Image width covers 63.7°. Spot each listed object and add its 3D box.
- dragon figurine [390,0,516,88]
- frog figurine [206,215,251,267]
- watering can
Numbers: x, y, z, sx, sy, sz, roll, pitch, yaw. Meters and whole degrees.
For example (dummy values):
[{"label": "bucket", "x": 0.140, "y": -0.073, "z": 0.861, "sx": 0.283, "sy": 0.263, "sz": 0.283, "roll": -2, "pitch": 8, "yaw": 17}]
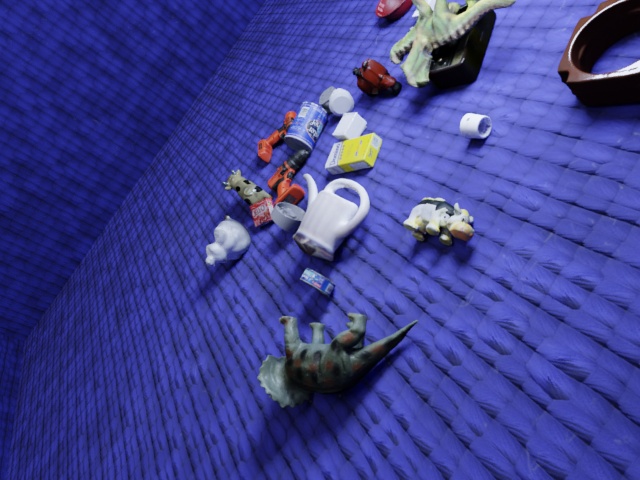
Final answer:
[{"label": "dragon figurine", "x": 0.298, "y": -0.497, "z": 1.298, "sx": 0.122, "sy": 0.240, "sz": 0.416, "roll": 13, "pitch": 15, "yaw": -27}, {"label": "frog figurine", "x": -0.304, "y": 0.016, "z": 1.666, "sx": 0.123, "sy": 0.134, "sz": 0.162, "roll": 16, "pitch": 52, "yaw": 27}, {"label": "watering can", "x": 0.004, "y": -0.070, "z": 1.385, "sx": 0.103, "sy": 0.225, "sz": 0.350, "roll": 34, "pitch": -4, "yaw": -33}]
